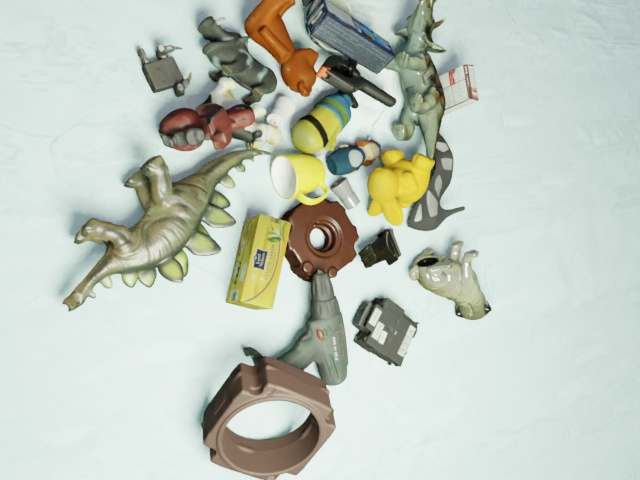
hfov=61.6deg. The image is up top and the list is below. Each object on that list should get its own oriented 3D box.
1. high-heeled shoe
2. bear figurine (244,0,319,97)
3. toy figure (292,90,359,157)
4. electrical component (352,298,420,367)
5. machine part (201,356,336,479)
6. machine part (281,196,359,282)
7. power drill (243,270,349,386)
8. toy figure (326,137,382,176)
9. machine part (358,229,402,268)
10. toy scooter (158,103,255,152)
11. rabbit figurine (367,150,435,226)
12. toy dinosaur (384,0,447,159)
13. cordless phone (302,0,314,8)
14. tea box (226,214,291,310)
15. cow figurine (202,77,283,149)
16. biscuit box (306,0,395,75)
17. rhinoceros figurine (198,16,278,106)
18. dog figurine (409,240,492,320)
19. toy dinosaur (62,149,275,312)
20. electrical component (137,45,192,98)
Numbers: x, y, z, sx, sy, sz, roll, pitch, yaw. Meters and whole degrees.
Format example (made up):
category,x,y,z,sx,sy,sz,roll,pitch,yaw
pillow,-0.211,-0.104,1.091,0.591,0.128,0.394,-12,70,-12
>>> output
category,x,y,z,sx,sy,sz,roll,pitch,yaw
high-heeled shoe,0.252,-0.140,1.280,0.145,0.086,0.249,-13,69,0
bear figurine,-0.057,-0.398,1.098,0.132,0.120,0.195,-41,100,18
toy figure,0.008,-0.252,1.142,0.089,0.082,0.180,44,67,-21
electrical component,0.137,0.191,1.159,0.134,0.058,0.115,39,65,-18
machine part,-0.090,0.319,0.946,0.201,0.087,0.201,28,108,-24
machine part,-0.002,-0.003,1.114,0.179,0.056,0.179,5,79,-28
power drill,-0.042,0.196,1.042,0.207,0.086,0.231,-26,107,-33
toy figure,0.084,-0.185,1.189,0.154,0.058,0.064,-26,134,-30
machine part,0.135,0.022,1.178,0.139,0.039,0.084,-18,96,-52
toy scooter,-0.208,-0.195,0.958,0.184,0.135,0.075,-10,121,5
rabbit figurine,0.152,-0.119,1.171,0.173,0.122,0.162,-15,126,-57
toy dinosaur,0.240,-0.355,1.266,0.192,0.131,0.404,-19,101,-37
cordless phone,-0.069,-0.586,1.129,0.184,0.088,0.147,35,29,-11
tea box,-0.118,0.044,1.022,0.068,0.098,0.169,18,76,-24
cow figurine,-0.156,-0.228,1.057,0.167,0.068,0.098,39,72,-14
biscuit box,0.068,-0.425,1.136,0.202,0.063,0.059,17,46,-39
rhinoceros figurine,-0.164,-0.359,1.069,0.190,0.073,0.112,40,67,-18
dog figurine,0.300,0.119,1.244,0.172,0.121,0.190,-14,109,3
toy dinosaur,-0.262,-0.046,0.960,0.198,0.105,0.471,48,66,-21
electrical component,-0.289,-0.319,1.012,0.078,0.045,0.102,-21,93,-30
